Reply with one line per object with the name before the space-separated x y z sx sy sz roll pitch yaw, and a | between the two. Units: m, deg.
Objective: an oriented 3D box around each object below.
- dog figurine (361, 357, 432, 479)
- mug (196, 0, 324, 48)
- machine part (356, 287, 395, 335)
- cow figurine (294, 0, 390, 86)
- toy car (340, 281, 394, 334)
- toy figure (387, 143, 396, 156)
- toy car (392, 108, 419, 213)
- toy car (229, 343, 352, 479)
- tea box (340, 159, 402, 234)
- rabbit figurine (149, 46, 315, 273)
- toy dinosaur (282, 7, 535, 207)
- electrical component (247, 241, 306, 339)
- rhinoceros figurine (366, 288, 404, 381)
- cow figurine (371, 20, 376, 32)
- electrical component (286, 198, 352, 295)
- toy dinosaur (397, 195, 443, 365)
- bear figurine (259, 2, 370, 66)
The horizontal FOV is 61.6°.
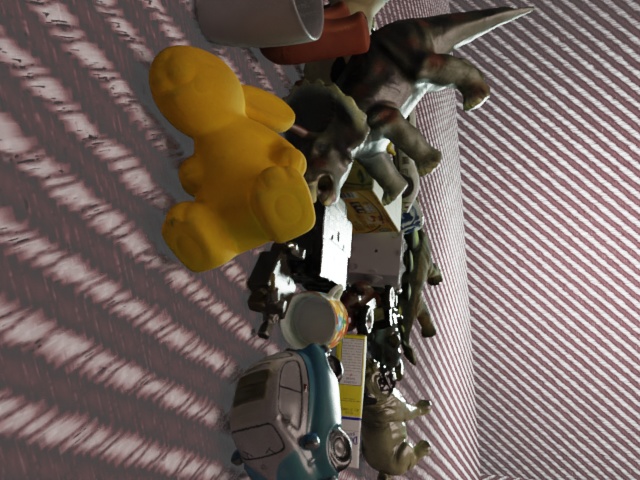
dog figurine | 0.092 0.300 0.890 0.190 0.121 0.172 43 44 -43
mug | -0.061 -0.228 0.495 0.081 0.107 0.109 -28 110 -68
machine part | 0.089 0.092 0.921 0.039 0.084 0.139 27 47 -39
cow figurine | 0.034 -0.282 0.725 0.085 0.127 0.194 12 80 -72
toy car | 0.049 0.089 0.778 0.202 0.089 0.053 -20 109 -67
toy figure | 0.057 -0.184 0.846 0.180 0.089 0.082 36 51 -54
toy car | 0.145 -0.148 0.939 0.073 0.056 0.201 16 71 -84
toy car | -0.036 0.169 0.534 0.102 0.109 0.162 42 38 -40
tea box | 0.059 -0.068 0.811 0.169 0.098 0.068 44 48 -63
rabbit figurine | -0.072 -0.083 0.454 0.173 0.122 0.162 61 26 -15
toy dinosaur | 0.089 -0.188 0.656 0.405 0.192 0.131 -55 -170 -15
electrical component | -0.047 0.048 0.591 0.102 0.045 0.078 -65 145 -50
rhinoceros figurine | 0.122 0.166 0.985 0.112 0.073 0.190 -25 112 -66
cow figurine | 0.051 -0.331 0.866 0.167 0.068 0.098 -35 115 -67
electrical component | -0.001 -0.002 0.700 0.114 0.058 0.134 45 46 -63
toy dinosaur | 0.192 0.039 1.149 0.198 0.105 0.471 59 30 -46
bear figurine | -0.030 -0.294 0.571 0.120 0.132 0.195 -114 -168 -59
